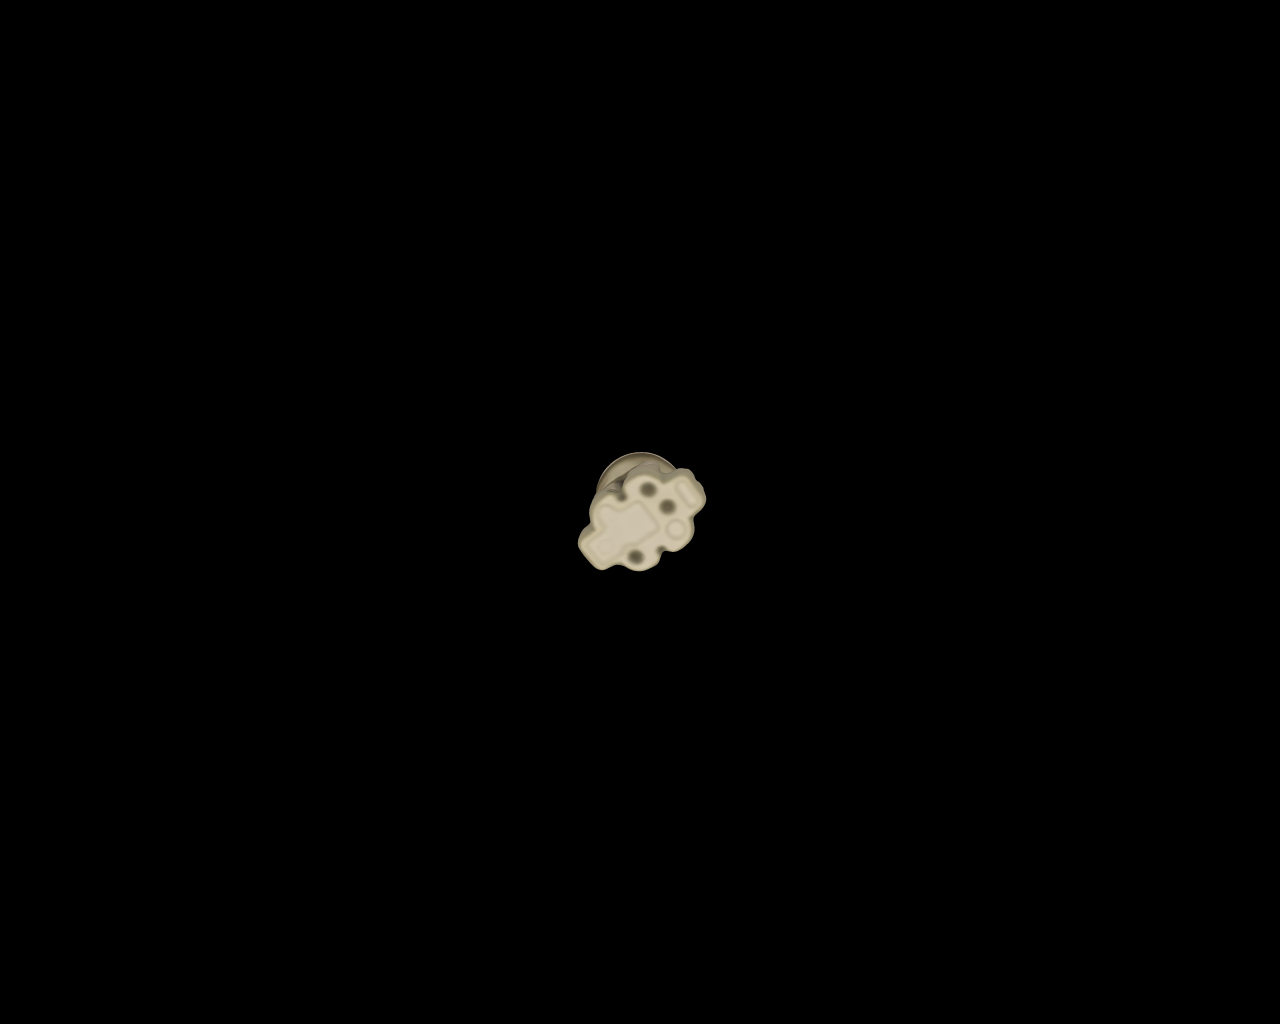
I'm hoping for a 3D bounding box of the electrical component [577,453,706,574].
[{"bbox_3d":[0.001,-0.003,0.650,0.078,0.058,0.057,-33,16,11],"label":"electrical component"}]
